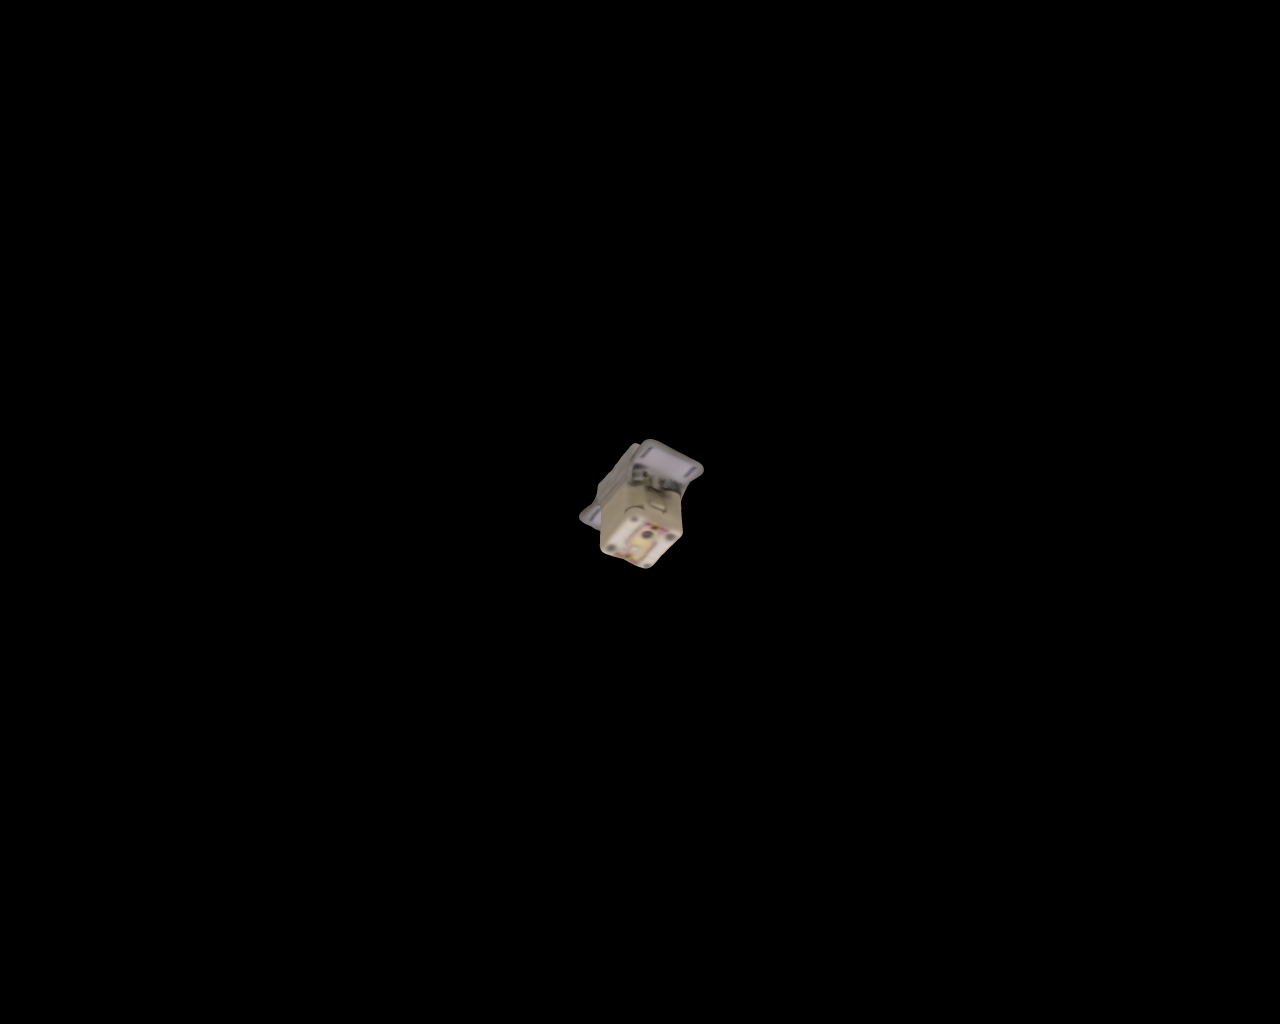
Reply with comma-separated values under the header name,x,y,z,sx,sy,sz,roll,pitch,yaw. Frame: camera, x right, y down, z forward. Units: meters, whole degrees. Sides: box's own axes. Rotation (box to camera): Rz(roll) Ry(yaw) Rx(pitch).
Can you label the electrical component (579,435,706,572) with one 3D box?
name,x,y,z,sx,sy,sz,roll,pitch,yaw
electrical component,0.001,-0.003,0.650,0.042,0.064,0.081,24,-50,-22
